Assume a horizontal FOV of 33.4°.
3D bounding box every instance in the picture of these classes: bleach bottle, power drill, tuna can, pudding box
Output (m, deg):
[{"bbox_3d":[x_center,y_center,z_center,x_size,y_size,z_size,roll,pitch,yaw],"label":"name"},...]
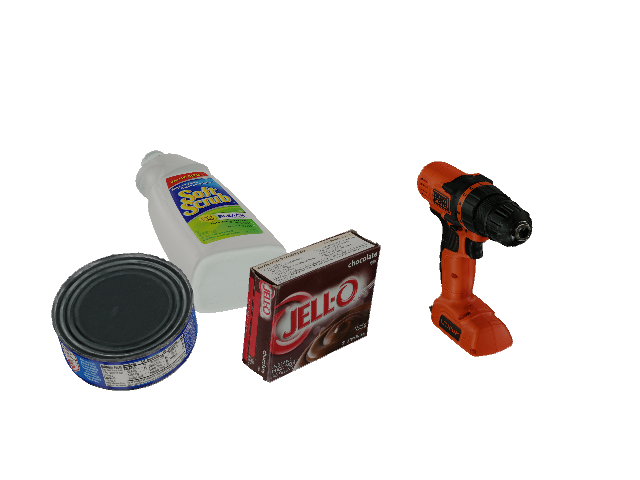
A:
[{"bbox_3d":[-0.130,-0.024,1.070,0.102,0.068,0.251,-9,34,-28],"label":"bleach bottle"},{"bbox_3d":[0.164,0.023,1.120,0.057,0.188,0.185,-12,25,-18],"label":"power drill"},{"bbox_3d":[-0.119,0.050,0.656,0.086,0.086,0.034,0,-44,3],"label":"tuna can"},{"bbox_3d":[-0.007,0.050,0.843,0.113,0.090,0.039,-23,43,-40],"label":"pudding box"}]
